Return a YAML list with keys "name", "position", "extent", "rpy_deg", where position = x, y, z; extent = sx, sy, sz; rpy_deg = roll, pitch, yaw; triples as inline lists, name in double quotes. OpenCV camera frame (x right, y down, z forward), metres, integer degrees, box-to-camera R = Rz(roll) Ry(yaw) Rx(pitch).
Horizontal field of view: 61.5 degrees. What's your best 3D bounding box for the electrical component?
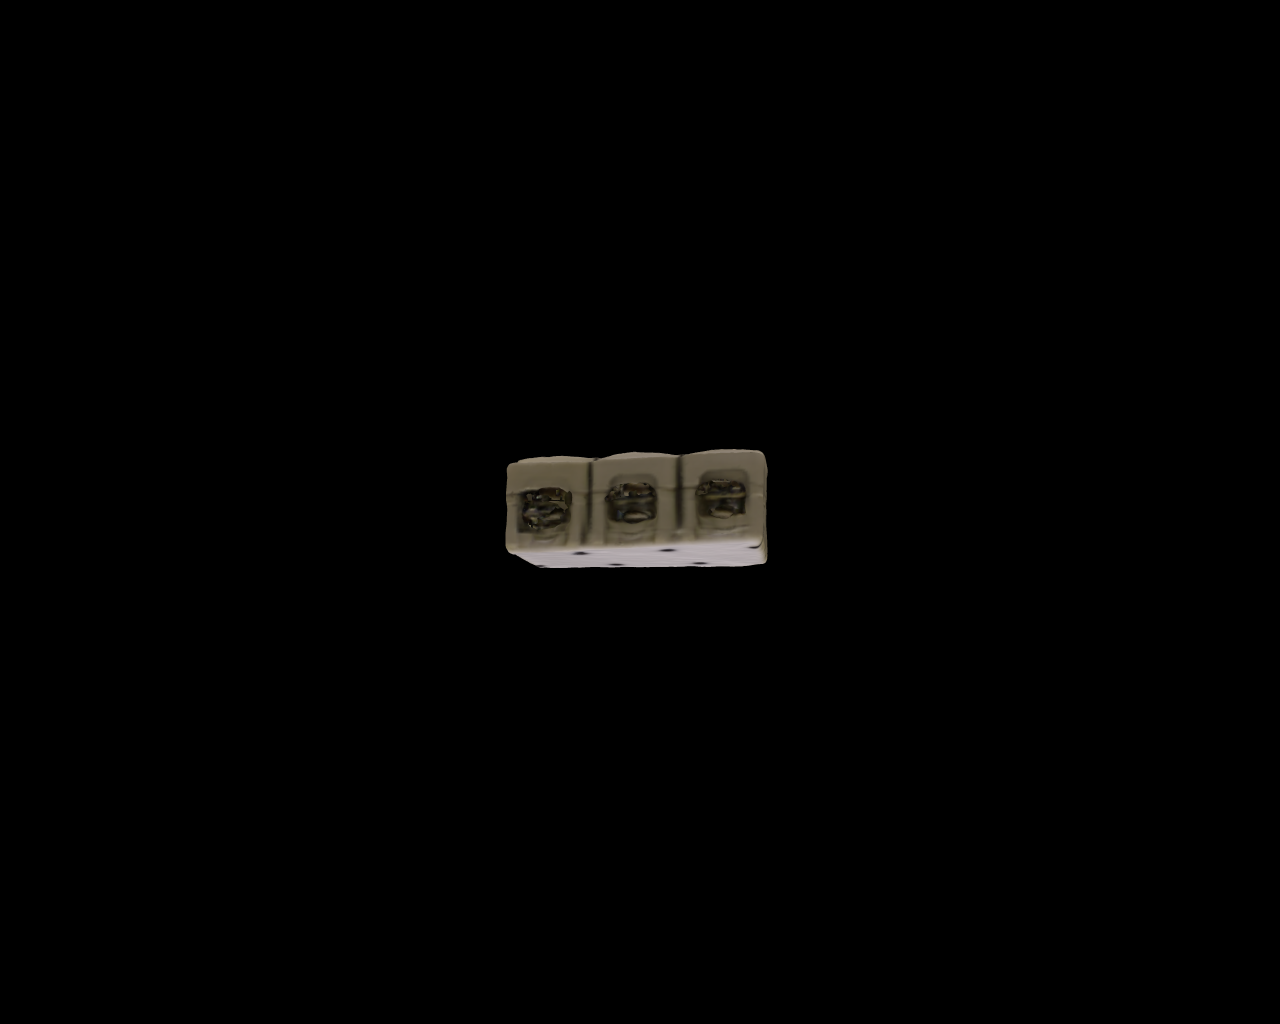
- name: "electrical component"
  position: [0.001, -0.003, 0.650]
  extent: [0.150, 0.061, 0.089]
  rpy_deg: [-1, -11, 7]
